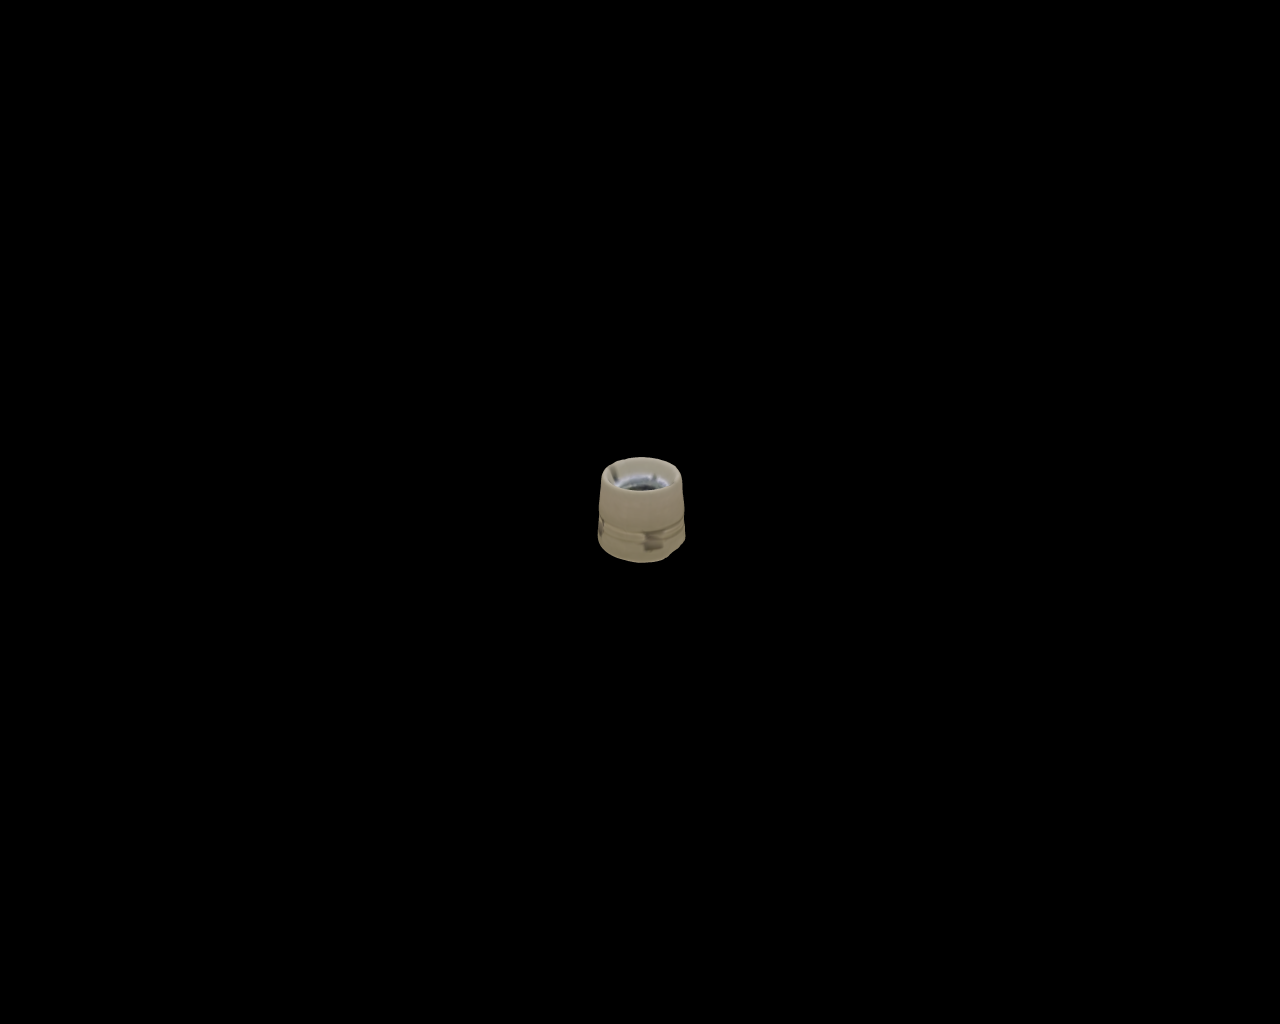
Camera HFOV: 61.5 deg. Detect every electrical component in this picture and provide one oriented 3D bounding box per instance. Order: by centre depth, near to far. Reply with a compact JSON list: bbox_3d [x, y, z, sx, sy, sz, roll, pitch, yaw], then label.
[{"bbox_3d":[0.001,-0.003,0.650,0.055,0.047,0.055,0,28,0],"label":"electrical component"}]
